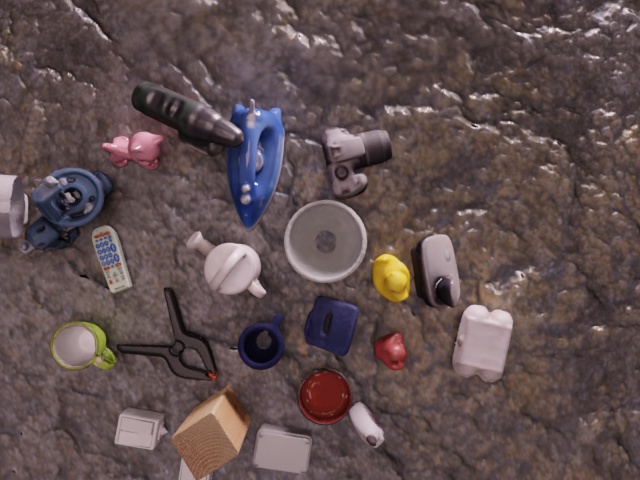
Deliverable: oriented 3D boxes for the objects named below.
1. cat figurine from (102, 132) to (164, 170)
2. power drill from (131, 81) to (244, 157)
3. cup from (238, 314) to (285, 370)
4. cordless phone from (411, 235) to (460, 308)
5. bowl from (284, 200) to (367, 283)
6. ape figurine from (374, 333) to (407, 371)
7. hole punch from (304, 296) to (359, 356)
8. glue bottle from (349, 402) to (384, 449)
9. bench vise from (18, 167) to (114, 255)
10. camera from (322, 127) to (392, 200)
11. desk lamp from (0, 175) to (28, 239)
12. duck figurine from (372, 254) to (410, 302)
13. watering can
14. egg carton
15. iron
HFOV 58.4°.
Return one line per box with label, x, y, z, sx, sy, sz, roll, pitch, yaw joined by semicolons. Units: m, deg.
cat figurine;-0.371;-0.183;1.150;0.128;0.117;0.067;3;89;-1
power drill;-0.239;-0.225;1.108;0.229;0.208;0.076;25;89;0
cup;-0.109;0.198;1.158;0.091;0.095;0.118;31;89;0
cordless phone;0.241;0.063;1.121;0.094;0.185;0.148;-12;89;-1
bowl;0.011;0.004;1.174;0.167;0.074;0.167;0;89;-1
ape figurine;0.150;0.227;1.163;0.076;0.092;0.078;18;89;0
hole punch;0.022;0.174;1.162;0.101;0.091;0.109;15;89;0
glue bottle;0.096;0.372;1.118;0.037;0.173;0.078;-44;89;-1
bench vise;-0.497;-0.050;1.094;0.121;0.219;0.207;25;89;0
camera;0.080;-0.166;1.165;0.137;0.100;0.143;-13;89;-1
desk lamp;-0.643;-0.062;1.095;0.203;0.213;0.118;2;89;-1
duck figurine;0.149;0.080;1.169;0.077;0.086;0.104;-25;89;-1
watering can;-0.181;0.053;1.110;0.173;0.194;0.101;17;89;0
egg carton;0.333;0.212;1.178;0.107;0.069;0.150;11;89;-1
iron;-0.137;-0.149;1.141;0.118;0.141;0.258;4;89;-1
